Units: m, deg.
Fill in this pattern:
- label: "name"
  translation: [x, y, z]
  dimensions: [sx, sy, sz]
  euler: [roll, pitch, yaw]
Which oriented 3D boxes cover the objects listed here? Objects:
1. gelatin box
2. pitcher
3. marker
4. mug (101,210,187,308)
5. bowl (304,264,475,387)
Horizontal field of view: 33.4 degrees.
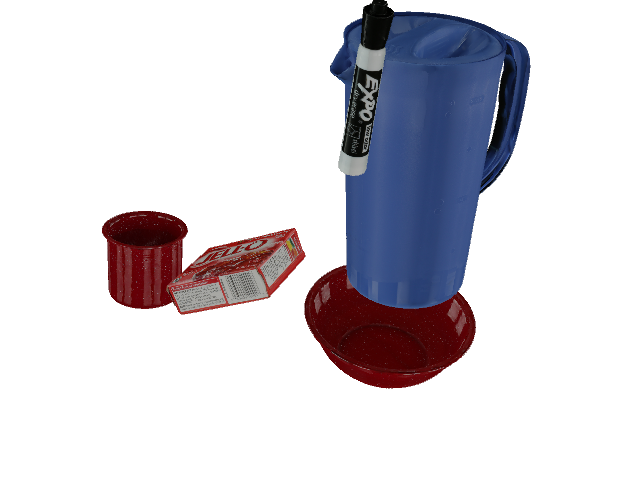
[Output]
- label: "gelatin box"
  translation: [-0.067, 0.024, 0.845]
  dimensions: [0.089, 0.030, 0.073]
  euler: [-12, 19, 29]
- label: "pitcher"
  translation: [0.091, -0.069, 0.928]
  dimensions: [0.149, 0.243, 0.144]
  euler: [10, 31, 14]
- label: "marker"
  translation: [0.028, -0.094, 0.666]
  dimensions: [0.020, 0.121, 0.020]
  euler: [5, 39, -4]
- label: "mug"
  translation: [-0.203, 0.018, 1.192]
  dimensions: [0.093, 0.081, 0.117]
  euler: [-19, 35, -39]
- label: "bowl"
  translation: [0.063, 0.089, 1.013]
  dimensions: [0.162, 0.055, 0.162]
  euler: [4, 37, -3]
